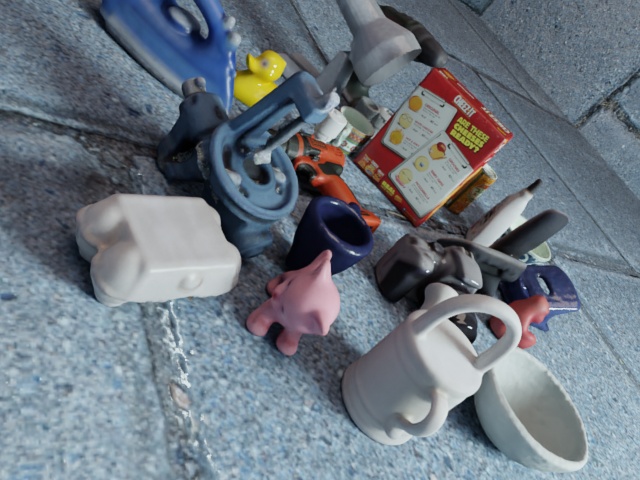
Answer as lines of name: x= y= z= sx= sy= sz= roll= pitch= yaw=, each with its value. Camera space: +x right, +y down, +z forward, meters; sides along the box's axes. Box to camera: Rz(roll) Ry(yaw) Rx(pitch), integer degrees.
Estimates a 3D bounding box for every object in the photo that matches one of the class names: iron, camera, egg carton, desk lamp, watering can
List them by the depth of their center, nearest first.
egg carton: x=-0.149 y=0.011 z=0.542 sx=0.151 sy=0.069 sz=0.107 roll=-2 pitch=53 yaw=-48
watering can: x=0.116 y=0.115 z=0.588 sx=0.101 sy=0.193 sz=0.172 roll=20 pitch=38 yaw=-32
camera: x=0.164 y=0.071 z=0.780 sx=0.143 sy=0.100 sz=0.136 roll=26 pitch=35 yaw=-24
iron: x=-0.186 y=-0.304 z=0.806 sx=0.258 sy=0.141 sz=0.119 roll=45 pitch=32 yaw=4
desk lamp: x=0.050 y=-0.340 z=1.036 sx=0.203 sy=0.213 sz=0.118 roll=47 pitch=32 yaw=8

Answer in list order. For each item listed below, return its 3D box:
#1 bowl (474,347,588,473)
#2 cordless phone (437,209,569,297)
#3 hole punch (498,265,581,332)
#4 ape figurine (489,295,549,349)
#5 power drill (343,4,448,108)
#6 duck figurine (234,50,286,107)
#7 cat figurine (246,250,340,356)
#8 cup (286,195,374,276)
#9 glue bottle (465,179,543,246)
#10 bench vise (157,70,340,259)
bowl: x=0.250 y=0.220 z=0.721 sx=0.168 sy=0.074 sz=0.167 roll=28 pitch=35 yaw=-21
cordless phone: x=0.295 y=-0.001 z=0.927 sx=0.148 sy=0.184 sz=0.094 roll=15 pitch=41 yaw=-36
hole punch: x=0.381 y=0.093 z=0.998 sx=0.101 sy=0.091 sz=0.108 roll=22 pitch=37 yaw=-30
ape figurine: x=0.319 y=0.122 z=0.896 sx=0.076 sy=0.092 sz=0.078 roll=36 pitch=32 yaw=-10
power drill: x=0.135 y=-0.355 z=1.151 sx=0.076 sy=0.208 sz=0.229 roll=6 pitch=47 yaw=-43
duck figurine: x=-0.086 y=-0.259 z=0.913 sx=0.105 sy=0.086 sz=0.077 roll=17 pitch=40 yaw=-35
cat figurine: x=-0.014 y=0.057 z=0.588 sx=0.067 sy=0.117 sz=0.128 roll=37 pitch=32 yaw=-9
cup: x=0.006 y=0.002 z=0.696 sx=0.092 sy=0.094 sz=0.118 roll=40 pitch=32 yaw=-3
glue bottle: x=0.337 y=-0.050 z=1.042 sx=0.037 sy=0.173 sz=0.078 roll=38 pitch=32 yaw=-7
bench vise: x=-0.086 y=-0.114 z=0.616 sx=0.207 sy=0.219 sz=0.122 roll=44 pitch=32 yaw=3
